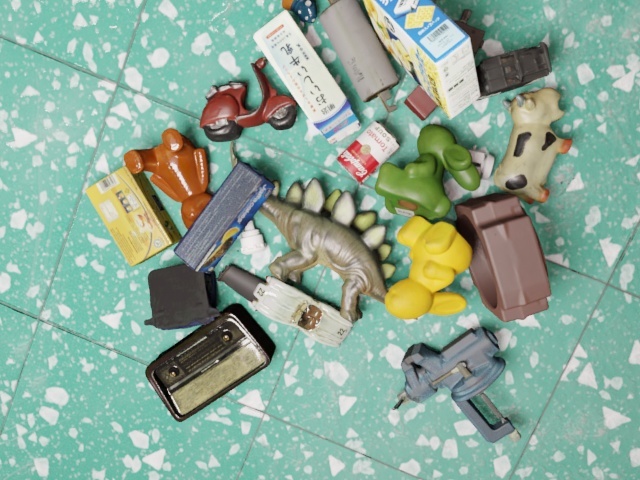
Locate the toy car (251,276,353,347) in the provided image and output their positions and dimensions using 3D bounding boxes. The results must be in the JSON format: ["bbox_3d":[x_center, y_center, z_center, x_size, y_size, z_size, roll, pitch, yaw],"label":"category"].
[{"bbox_3d":[-0.032,0.134,1.010,0.201,0.056,0.073,29,99,-17],"label":"toy car"}]

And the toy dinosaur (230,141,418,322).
[{"bbox_3d":[-0.002,-0.003,0.989,0.471,0.105,0.198,33,91,2],"label":"toy dinosaur"}]

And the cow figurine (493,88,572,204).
[{"bbox_3d":[0.367,-0.173,0.944,0.127,0.085,0.194,21,94,-7],"label":"cow figurine"}]

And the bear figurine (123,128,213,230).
[{"bbox_3d":[-0.248,-0.089,0.981,0.120,0.132,0.195,-24,89,11],"label":"bear figurine"}]

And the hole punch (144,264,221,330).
[{"bbox_3d":[-0.253,0.109,1.010,0.142,0.092,0.115,-8,79,1],"label":"hole punch"}]

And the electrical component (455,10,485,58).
[{"bbox_3d":[0.261,-0.359,0.958,0.063,0.021,0.094,20,97,1],"label":"electrical component"}]

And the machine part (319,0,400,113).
[{"bbox_3d":[0.069,-0.334,0.948,0.079,0.079,0.243,-27,95,7],"label":"machine part"}]

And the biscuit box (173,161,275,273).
[{"bbox_3d":[-0.166,-0.039,0.943,0.063,0.059,0.202,38,93,16],"label":"biscuit box"}]

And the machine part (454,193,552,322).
[{"bbox_3d":[0.307,0.024,0.913,0.087,0.201,0.201,-19,95,4],"label":"machine part"}]

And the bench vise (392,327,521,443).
[{"bbox_3d":[0.266,0.283,0.991,0.223,0.129,0.240,-40,86,7],"label":"bench vise"}]

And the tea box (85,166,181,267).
[{"bbox_3d":[-0.351,-0.047,1.021,0.098,0.068,0.169,-27,95,7],"label":"tea box"}]

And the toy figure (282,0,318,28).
[{"bbox_3d":[-0.059,-0.445,0.951,0.154,0.064,0.058,41,89,-1],"label":"toy figure"}]

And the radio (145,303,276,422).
[{"bbox_3d":[-0.214,0.234,1.043,0.229,0.073,0.131,-35,94,7],"label":"radio"}]

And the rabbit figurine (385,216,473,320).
[{"bbox_3d":[0.178,0.065,0.922,0.173,0.122,0.162,-54,127,-14],"label":"rabbit figurine"}]

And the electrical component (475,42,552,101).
[{"bbox_3d":[0.310,-0.281,0.918,0.134,0.115,0.058,-16,94,4],"label":"electrical component"}]

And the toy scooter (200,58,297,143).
[{"bbox_3d":[-0.136,-0.256,0.975,0.184,0.075,0.135,-9,87,9],"label":"toy scooter"}]

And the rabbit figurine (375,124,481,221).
[{"bbox_3d":[0.193,-0.129,0.935,0.159,0.121,0.170,14,73,36],"label":"rabbit figurine"}]

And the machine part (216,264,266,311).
[{"bbox_3d":[-0.132,0.093,1.039,0.139,0.039,0.084,27,107,-1],"label":"machine part"}]
